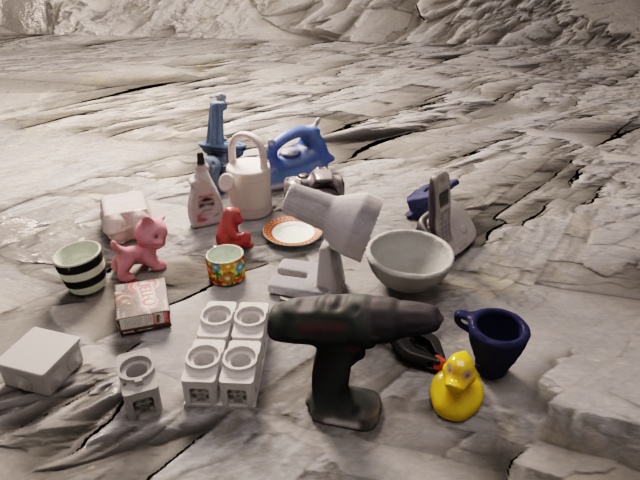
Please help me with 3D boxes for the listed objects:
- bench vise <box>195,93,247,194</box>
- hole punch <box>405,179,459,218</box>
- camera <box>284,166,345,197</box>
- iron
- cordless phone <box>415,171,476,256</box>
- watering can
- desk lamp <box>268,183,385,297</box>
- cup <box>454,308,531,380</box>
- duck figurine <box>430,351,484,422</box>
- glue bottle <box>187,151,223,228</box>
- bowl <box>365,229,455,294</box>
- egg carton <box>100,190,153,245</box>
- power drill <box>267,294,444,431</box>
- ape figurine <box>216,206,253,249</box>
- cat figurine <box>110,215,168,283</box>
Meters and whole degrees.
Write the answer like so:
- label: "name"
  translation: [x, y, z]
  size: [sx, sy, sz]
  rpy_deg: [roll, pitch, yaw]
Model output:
- label: "bench vise"
  translation: [-0.244, -0.236, 1.409]
  size: [0.121, 0.220, 0.207]
  rpy_deg: [-2, 32, -5]
- label: "hole punch"
  translation: [0.256, -0.098, 1.315]
  size: [0.100, 0.091, 0.109]
  rpy_deg: [20, 37, 29]
- label: "camera"
  translation: [-0.007, -0.100, 1.304]
  size: [0.143, 0.101, 0.136]
  rpy_deg: [-4, 32, -8]
- label: "iron"
  translation: [-0.083, -0.219, 1.458]
  size: [0.259, 0.141, 0.118]
  rpy_deg: [-27, 41, -37]
- label: "cordless phone"
  translation: [0.262, -0.062, 1.167]
  size: [0.093, 0.185, 0.148]
  rpy_deg: [23, 38, 32]
- label: "watering can"
  translation: [-0.162, -0.148, 1.290]
  size: [0.101, 0.194, 0.173]
  rpy_deg: [2, 32, 3]
- label: "desk lamp"
  translation: [0.009, 0.004, 1.029]
  size: [0.203, 0.214, 0.118]
  rpy_deg: [8, 32, 12]
- label: "cup"
  translation: [0.258, 0.163, 0.888]
  size: [0.117, 0.095, 0.092]
  rpy_deg: [21, 37, 29]
- label: "duck figurine"
  translation: [0.203, 0.199, 0.836]
  size: [0.077, 0.086, 0.105]
  rpy_deg: [14, 34, 21]
- label: "glue bottle"
  translation: [-0.255, -0.112, 1.251]
  size: [0.078, 0.173, 0.037]
  rpy_deg: [-17, 36, -26]
- label: "bowl"
  translation: [0.167, 0.051, 1.087]
  size: [0.167, 0.075, 0.167]
  rpy_deg: [0, 32, 0]
- label: "egg carton"
  translation: [-0.424, -0.053, 1.252]
  size: [0.107, 0.069, 0.150]
  rpy_deg: [-13, 34, -20]
- label: "power drill"
  translation: [0.043, 0.159, 0.783]
  size: [0.229, 0.208, 0.075]
  rpy_deg: [7, 32, 10]
- label: "ape figurine"
  translation: [-0.181, -0.027, 1.191]
  size: [0.076, 0.092, 0.077]
  rpy_deg: [-10, 33, -17]
- label: "cat figurine"
  translation: [-0.347, 0.004, 1.114]
  size: [0.128, 0.118, 0.067]
  rpy_deg: [-24, 39, -34]
